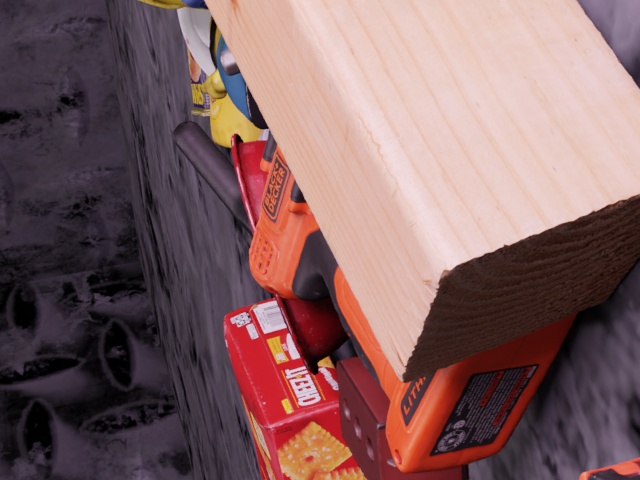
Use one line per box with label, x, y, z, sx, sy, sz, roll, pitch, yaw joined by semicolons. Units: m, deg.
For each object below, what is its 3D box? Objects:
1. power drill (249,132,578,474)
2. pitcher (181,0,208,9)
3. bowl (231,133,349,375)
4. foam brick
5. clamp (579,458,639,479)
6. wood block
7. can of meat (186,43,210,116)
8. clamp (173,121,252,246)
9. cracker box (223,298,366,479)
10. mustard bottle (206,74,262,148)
power drill;0.034;-0.007;0.478;0.188;0.057;0.185;57;142;42
pitcher;-0.075;-0.255;0.572;0.145;0.149;0.243;-9;106;61
bowl;-0.004;0.001;0.677;0.162;0.055;0.162;-19;-89;-88
foam brick;0.045;0.102;0.605;0.078;0.051;0.053;-129;31;-65
clamp;0.126;0.139;0.314;0.171;0.039;0.120;-114;23;-62
wood block;0.028;-0.068;0.384;0.091;0.090;0.206;100;147;-61
can of meat;-0.090;-0.158;0.974;0.102;0.057;0.084;-150;52;-74
clamp;-0.046;-0.012;0.839;0.164;0.036;0.210;52;176;-27
cracker box;-0.012;0.174;0.836;0.164;0.072;0.214;-123;21;-60
mustard bottle;-0.070;-0.174;0.866;0.096;0.058;0.191;-147;48;-68
